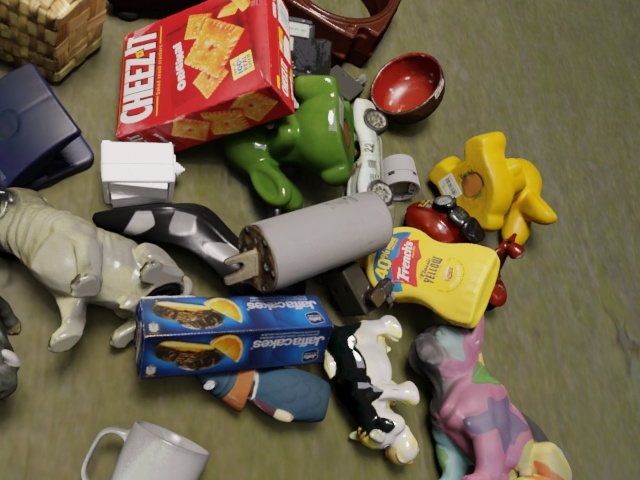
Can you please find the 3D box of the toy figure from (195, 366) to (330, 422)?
[{"bbox_3d":[-0.066,0.164,0.595,0.154,0.064,0.057,15,102,-6],"label":"toy figure"}]

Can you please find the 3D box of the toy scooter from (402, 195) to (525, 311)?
[{"bbox_3d":[0.195,0.006,0.708,0.075,0.135,0.184,-37,81,-27],"label":"toy scooter"}]

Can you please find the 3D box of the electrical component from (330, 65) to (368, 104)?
[{"bbox_3d":[0.031,-0.237,0.825,0.063,0.021,0.094,43,61,4],"label":"electrical component"}]

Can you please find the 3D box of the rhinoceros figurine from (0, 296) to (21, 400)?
[{"bbox_3d":[-0.339,0.071,0.516,0.073,0.112,0.190,-21,67,-28],"label":"rhinoceros figurine"}]

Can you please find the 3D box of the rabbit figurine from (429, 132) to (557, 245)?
[{"bbox_3d":[0.275,-0.077,0.787,0.173,0.122,0.162,-12,63,-43],"label":"rabbit figurine"}]

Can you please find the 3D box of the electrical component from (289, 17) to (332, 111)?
[{"bbox_3d":[-0.045,-0.242,0.754,0.115,0.058,0.134,4,95,-20],"label":"electrical component"}]

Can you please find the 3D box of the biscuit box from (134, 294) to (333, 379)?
[{"bbox_3d":[-0.090,0.099,0.574,0.203,0.062,0.059,0,34,-25],"label":"biscuit box"}]

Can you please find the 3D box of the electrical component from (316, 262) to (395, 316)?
[{"bbox_3d":[0.045,0.062,0.658,0.045,0.102,0.078,-31,91,-30],"label":"electrical component"}]

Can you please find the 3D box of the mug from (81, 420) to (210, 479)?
[{"bbox_3d":[-0.177,0.235,0.515,0.109,0.081,0.107,27,71,-12],"label":"mug"}]

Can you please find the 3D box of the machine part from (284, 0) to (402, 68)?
[{"bbox_3d":[0.021,-0.388,0.853,0.201,0.087,0.201,29,62,-3],"label":"machine part"}]

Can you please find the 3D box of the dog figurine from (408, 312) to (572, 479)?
[{"bbox_3d":[0.198,0.193,0.645,0.191,0.108,0.219,11,61,-13],"label":"dog figurine"}]

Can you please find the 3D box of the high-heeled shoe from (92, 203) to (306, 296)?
[{"bbox_3d":[-0.141,0.030,0.639,0.249,0.086,0.145,1,95,-1],"label":"high-heeled shoe"}]

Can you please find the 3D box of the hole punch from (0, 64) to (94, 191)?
[{"bbox_3d":[-0.339,-0.123,0.617,0.116,0.092,0.142,-35,85,-24],"label":"hole punch"}]

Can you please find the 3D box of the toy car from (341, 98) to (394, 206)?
[{"bbox_3d":[0.059,-0.101,0.745,0.056,0.073,0.202,8,65,-19],"label":"toy car"}]

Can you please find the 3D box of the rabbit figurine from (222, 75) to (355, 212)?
[{"bbox_3d":[-0.044,-0.115,0.702,0.170,0.121,0.159,-5,85,16],"label":"rabbit figurine"}]

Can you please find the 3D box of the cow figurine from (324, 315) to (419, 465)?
[{"bbox_3d":[0.057,0.176,0.618,0.098,0.068,0.167,-1,67,-27],"label":"cow figurine"}]

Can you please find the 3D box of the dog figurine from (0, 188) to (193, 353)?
[{"bbox_3d":[-0.252,0.011,0.590,0.191,0.121,0.172,46,17,29],"label":"dog figurine"}]

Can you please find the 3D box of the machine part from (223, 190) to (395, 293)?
[{"bbox_3d":[-0.001,-0.002,0.604,0.243,0.079,0.079,-19,74,-34],"label":"machine part"}]

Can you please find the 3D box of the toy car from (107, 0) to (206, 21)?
[{"bbox_3d":[-0.199,-0.351,0.760,0.202,0.089,0.053,-6,73,-19],"label":"toy car"}]
